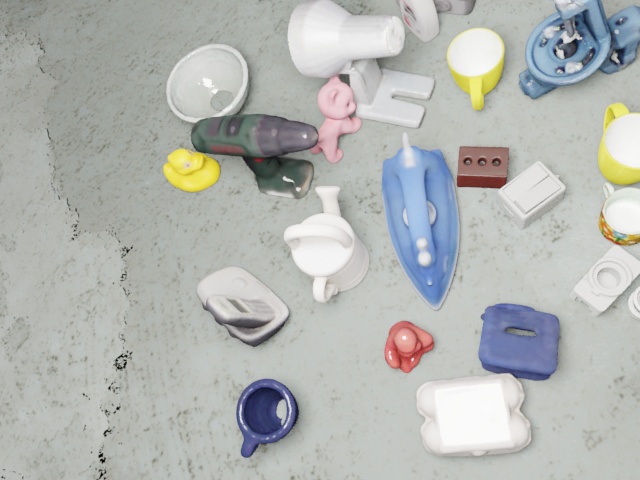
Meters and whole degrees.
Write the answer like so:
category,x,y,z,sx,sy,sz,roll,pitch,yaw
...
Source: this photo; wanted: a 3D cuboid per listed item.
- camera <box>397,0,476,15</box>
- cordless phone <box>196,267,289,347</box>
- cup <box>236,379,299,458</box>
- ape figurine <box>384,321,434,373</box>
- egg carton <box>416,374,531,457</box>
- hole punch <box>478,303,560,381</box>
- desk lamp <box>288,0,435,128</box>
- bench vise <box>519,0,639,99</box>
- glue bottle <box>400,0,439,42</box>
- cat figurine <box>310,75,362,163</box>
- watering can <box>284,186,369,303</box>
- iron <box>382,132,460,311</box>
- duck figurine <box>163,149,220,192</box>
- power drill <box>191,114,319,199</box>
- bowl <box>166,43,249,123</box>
category,x,y,z,sx,sy,sz,roll,pitch,yaw
camera,0.214,-0.490,1.021,0.142,0.101,0.137,15,78,20
cordless phone,-0.140,0.092,0.892,0.147,0.185,0.094,35,85,23
cup,-0.074,0.272,0.865,0.091,0.095,0.118,22,80,21
ape figurine,0.128,0.153,0.846,0.077,0.092,0.076,-14,70,12
egg carton,0.213,0.247,0.804,0.150,0.069,0.107,-11,70,13
hole punch,0.278,0.140,0.808,0.108,0.091,0.101,6,75,18
desk lamp,0.071,-0.295,0.938,0.202,0.214,0.118,15,78,20
bench vise,0.396,-0.321,0.850,0.207,0.220,0.121,-39,67,2
glue bottle,0.162,-0.415,0.972,0.037,0.173,0.078,-40,67,1
cat figurine,0.020,-0.214,0.980,0.067,0.118,0.128,26,82,22
watering can,0.006,0.003,0.873,0.101,0.194,0.173,-20,68,10
iron,0.153,-0.031,0.870,0.118,0.142,0.258,-11,70,13
duck figurine,-0.246,-0.136,1.049,0.104,0.086,0.077,0,73,16
power drill,-0.084,-0.142,0.937,0.229,0.209,0.076,9,76,19
bowl,-0.201,-0.282,1.089,0.167,0.075,0.167,-5,72,15
